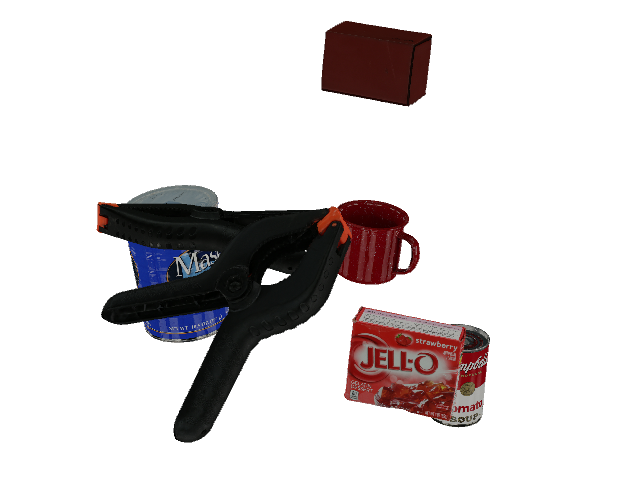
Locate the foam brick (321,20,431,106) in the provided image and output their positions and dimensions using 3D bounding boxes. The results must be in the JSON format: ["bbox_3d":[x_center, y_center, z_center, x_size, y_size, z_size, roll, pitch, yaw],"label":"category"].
[{"bbox_3d":[0.046,-0.146,0.876,0.078,0.051,0.052,13,24,19],"label":"foam brick"}]

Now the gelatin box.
[{"bbox_3d":[0.067,0.098,0.851,0.089,0.073,0.030,10,23,12],"label":"gelatin box"}]

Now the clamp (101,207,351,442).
[{"bbox_3d":[-0.049,0.046,0.676,0.171,0.120,0.039,-31,-27,4],"label":"clamp"}]

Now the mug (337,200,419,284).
[{"bbox_3d":[0.072,0.007,1.347,0.117,0.081,0.093,18,27,25],"label":"mug"}]

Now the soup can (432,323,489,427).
[{"bbox_3d":[0.160,0.158,1.250,0.068,0.102,0.068,1,22,-1],"label":"soup can"}]

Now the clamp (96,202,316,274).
[{"bbox_3d":[-0.096,-0.008,0.938,0.210,0.036,0.164,5,13,0],"label":"clamp"}]

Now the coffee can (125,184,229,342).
[{"bbox_3d":[-0.152,0.024,1.153,0.103,0.140,0.103,-5,26,2],"label":"coffee can"}]
